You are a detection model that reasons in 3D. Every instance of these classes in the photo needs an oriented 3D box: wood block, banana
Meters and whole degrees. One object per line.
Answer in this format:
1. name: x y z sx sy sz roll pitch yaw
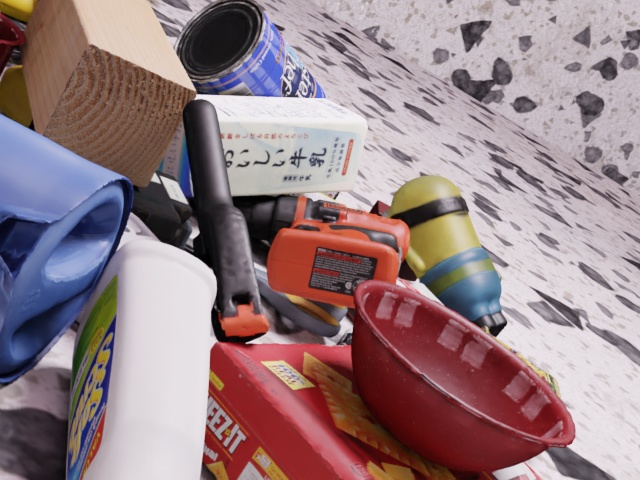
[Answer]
1. wood block: -0.177 -0.138 0.854 0.090 0.090 0.206 21 21 -30
2. banana: -0.369 -0.287 1.219 0.197 0.037 0.069 25 20 -21

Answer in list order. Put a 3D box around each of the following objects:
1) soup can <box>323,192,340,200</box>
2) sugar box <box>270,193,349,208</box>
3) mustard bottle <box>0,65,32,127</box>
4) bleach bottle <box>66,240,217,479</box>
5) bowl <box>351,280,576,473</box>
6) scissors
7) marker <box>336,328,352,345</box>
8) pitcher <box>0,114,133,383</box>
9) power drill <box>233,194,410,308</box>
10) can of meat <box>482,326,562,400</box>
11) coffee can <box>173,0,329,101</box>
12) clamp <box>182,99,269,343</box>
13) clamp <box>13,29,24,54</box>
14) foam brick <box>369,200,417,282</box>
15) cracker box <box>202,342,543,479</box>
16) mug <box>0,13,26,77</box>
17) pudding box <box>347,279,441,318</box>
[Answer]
1. soup can: -0.032 -0.078 1.167 0.102 0.068 0.068 21 20 -32
2. sugar box: -0.026 -0.027 1.080 0.176 0.048 0.093 25 19 -10
3. mustard bottle: -0.225 -0.137 1.020 0.096 0.058 0.191 27 17 3
4. bleach bottle: -0.090 0.096 0.535 0.068 0.103 0.251 23 18 -18
5. bowl: 0.076 0.093 0.664 0.162 0.055 0.162 30 16 -10
6. scissors: -0.061 0.034 0.896 0.201 0.016 0.096 23 13 -22
7. marker: 0.015 0.096 0.857 0.020 0.020 0.121 33 18 5
8. pitcher: -0.240 -0.031 0.619 0.243 0.149 0.144 30 35 6
9. power drill: -0.006 0.001 0.931 0.184 0.057 0.187 9 13 -3
10. can of meat: 0.165 0.134 0.947 0.084 0.057 0.102 34 18 -2
11. coffee can: -0.067 -0.159 1.064 0.103 0.103 0.140 48 0 41
12. clamp: -0.068 -0.001 0.725 0.036 0.164 0.210 -7 19 -11
13. clamp: -0.276 -0.196 1.082 0.120 0.039 0.171 20 11 31
14. foam brick: 0.083 0.001 1.173 0.078 0.053 0.051 29 18 -7
15. cracker box: 0.033 0.139 0.681 0.164 0.072 0.213 43 20 31
16. mug: -0.307 -0.158 0.897 0.093 0.082 0.117 25 19 -21
17. pudding box: 0.079 0.072 0.998 0.113 0.039 0.090 12 25 -42
